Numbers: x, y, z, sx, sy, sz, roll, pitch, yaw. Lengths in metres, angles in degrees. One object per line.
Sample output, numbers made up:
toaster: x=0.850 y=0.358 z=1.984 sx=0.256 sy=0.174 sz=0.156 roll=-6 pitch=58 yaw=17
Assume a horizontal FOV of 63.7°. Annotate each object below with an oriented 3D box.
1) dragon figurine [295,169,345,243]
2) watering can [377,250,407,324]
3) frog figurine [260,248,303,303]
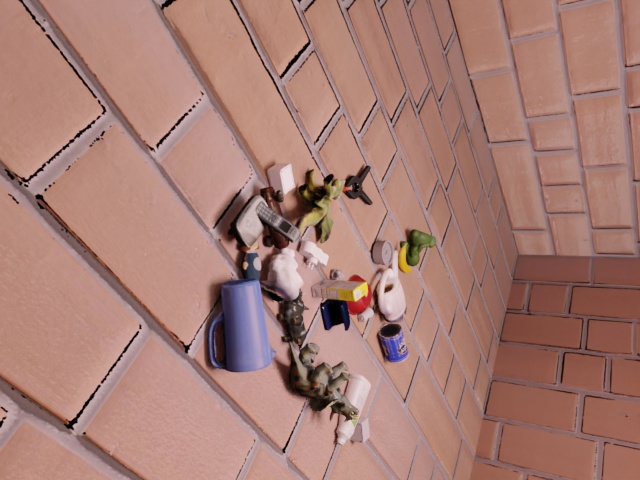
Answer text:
dragon figurine: x=0.005 y=-0.090 z=1.782 sx=0.237 sy=0.122 sz=0.420 roll=68 pitch=34 yaw=-42
watering can: x=0.317 y=0.213 z=2.238 sx=0.355 sy=0.104 sz=0.220 roll=-58 pitch=135 yaw=-52
frog figurine: x=-0.105 y=0.105 z=1.605 sx=0.136 sy=0.122 sz=0.162 roll=40 pitch=67 yaw=-26
